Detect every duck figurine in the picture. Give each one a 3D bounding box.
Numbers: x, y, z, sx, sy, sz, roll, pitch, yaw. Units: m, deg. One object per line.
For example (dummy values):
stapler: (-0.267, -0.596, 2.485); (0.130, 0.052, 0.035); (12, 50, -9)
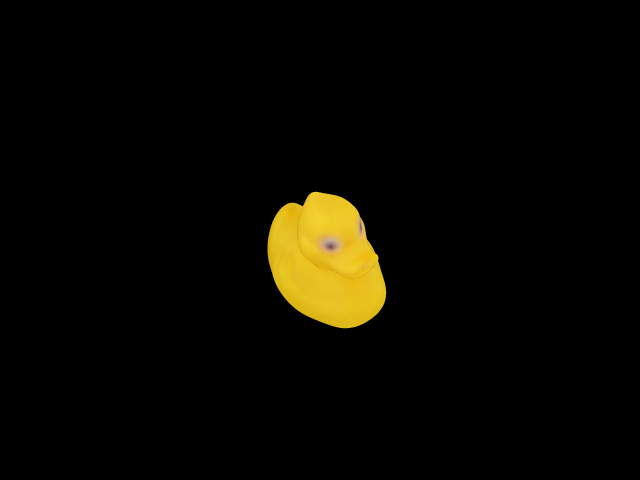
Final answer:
duck figurine: (0.004, 0.001, 0.400); (0.078, 0.086, 0.104); (-31, 58, -22)
